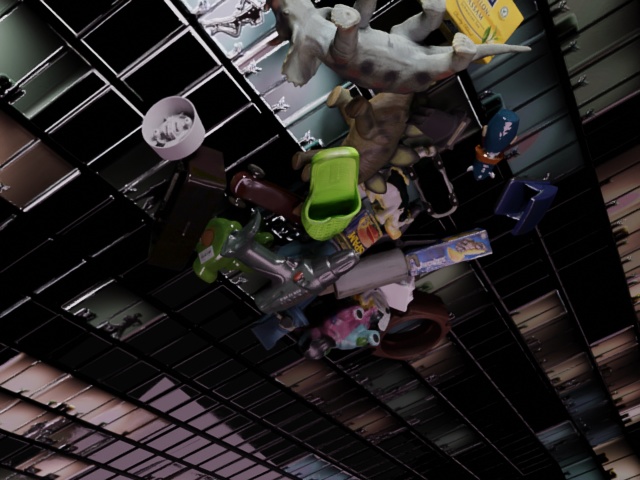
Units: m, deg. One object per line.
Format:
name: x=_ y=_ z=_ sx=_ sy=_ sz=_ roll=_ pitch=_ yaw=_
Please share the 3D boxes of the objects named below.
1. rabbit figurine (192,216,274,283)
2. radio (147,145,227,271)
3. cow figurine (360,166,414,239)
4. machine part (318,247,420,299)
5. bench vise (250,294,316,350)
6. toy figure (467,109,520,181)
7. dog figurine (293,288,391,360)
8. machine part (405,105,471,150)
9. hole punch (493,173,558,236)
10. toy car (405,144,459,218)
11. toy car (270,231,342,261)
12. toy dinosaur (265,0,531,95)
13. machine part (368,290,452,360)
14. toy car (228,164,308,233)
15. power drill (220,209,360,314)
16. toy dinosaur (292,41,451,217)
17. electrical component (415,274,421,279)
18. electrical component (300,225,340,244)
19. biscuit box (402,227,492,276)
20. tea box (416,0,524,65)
rabbit figurine: x=-0.174 y=0.011 z=1.132 sx=0.159 sy=0.121 sz=0.170 roll=-40 pitch=148 yaw=14
radio: x=-0.252 y=-0.063 z=1.004 sx=0.073 sy=0.131 sz=0.229 roll=18 pitch=127 yaw=-28
cow figurine: x=0.155 y=-0.079 z=1.137 sx=0.098 sy=0.068 sz=0.167 roll=-30 pitch=129 yaw=4
machine part: x=0.107 y=0.073 z=1.203 sx=0.243 sy=0.079 sz=0.079 roll=-16 pitch=135 yaw=-7
bench vise: x=-0.054 y=0.144 z=1.237 sx=0.240 sy=0.129 sz=0.223 roll=-38 pitch=174 yaw=-13
toy figure: x=0.352 y=-0.188 z=1.091 sx=0.058 sy=0.064 sz=0.154 roll=-33 pitch=152 yaw=-37
dog figurine: x=0.044 y=0.207 z=1.295 sx=0.219 sy=0.191 sz=0.108 roll=-25 pitch=107 yaw=35
machine part: x=0.215 y=-0.206 z=0.964 sx=0.139 sy=0.039 sz=0.084 roll=7 pitch=128 yaw=-43
hole punch: x=0.474 y=-0.075 z=1.212 sx=0.116 sy=0.092 sz=0.142 roll=-2 pitch=130 yaw=-18
toy car: x=0.235 y=-0.121 z=1.128 sx=0.073 sy=0.056 sz=0.201 roll=-22 pitch=133 yaw=15
toy car: x=-0.035 y=0.055 z=1.135 sx=0.162 sy=0.103 sz=0.109 roll=-19 pitch=133 yaw=18
toy dinosaur: x=0.099 y=-0.287 z=0.829 sx=0.405 sy=0.131 sz=0.192 roll=15 pitch=160 yaw=-14
machine part: x=0.234 y=0.233 z=1.444 sx=0.201 sy=0.087 sz=0.201 roll=16 pitch=128 yaw=-25
toy car: x=-0.089 y=-0.083 z=1.082 sx=0.202 sy=0.053 sz=0.089 roll=22 pitch=107 yaw=-31
power drill: x=-0.068 y=0.034 z=1.024 sx=0.232 sy=0.086 sz=0.207 roll=-37 pitch=123 yaw=24
toy dinosaur: x=0.102 y=-0.204 z=0.988 sx=0.198 sy=0.105 sz=0.471 roll=18 pitch=123 yaw=-38
electrical component: x=0.230 y=0.074 z=1.335 sx=0.094 sy=0.021 sz=0.063 roll=-6 pitch=134 yaw=-10
electrical component: x=-0.002 y=-0.005 z=1.184 sx=0.078 sy=0.045 sz=0.102 roll=-26 pitch=134 yaw=13
biscuit box: x=0.295 y=0.028 z=1.267 sx=0.203 sy=0.063 sz=0.059 roll=-17 pitch=98 yaw=2
tea box: x=0.232 y=-0.372 z=0.848 sx=0.169 sy=0.068 sz=0.098 roll=35 pitch=95 yaw=-31
